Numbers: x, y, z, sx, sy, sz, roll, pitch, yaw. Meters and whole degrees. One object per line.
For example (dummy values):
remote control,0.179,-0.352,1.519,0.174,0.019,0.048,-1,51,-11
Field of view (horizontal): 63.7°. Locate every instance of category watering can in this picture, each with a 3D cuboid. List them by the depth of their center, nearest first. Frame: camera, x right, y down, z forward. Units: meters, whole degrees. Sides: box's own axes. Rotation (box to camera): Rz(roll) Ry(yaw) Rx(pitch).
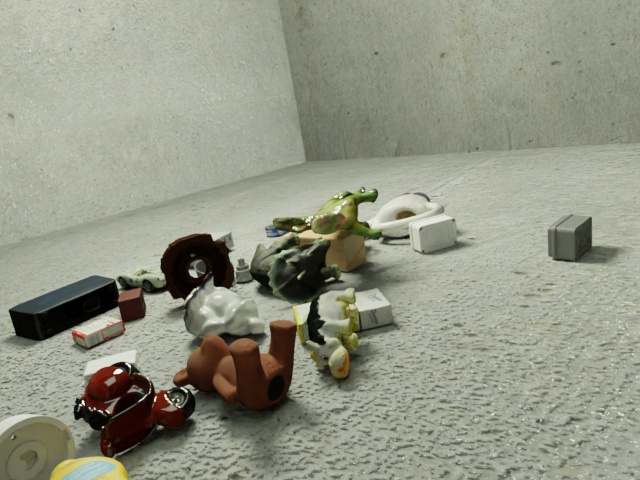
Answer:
watering can,0.203,-0.061,1.538,0.346,0.103,0.227,-14,11,23

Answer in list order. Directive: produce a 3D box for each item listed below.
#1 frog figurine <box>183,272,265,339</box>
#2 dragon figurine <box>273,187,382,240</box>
frog figurine,-0.185,0.154,1.029,0.160,0.122,0.138,29,10,4
dragon figurine,0.004,-0.063,1.246,0.243,0.121,0.411,-4,7,-17
